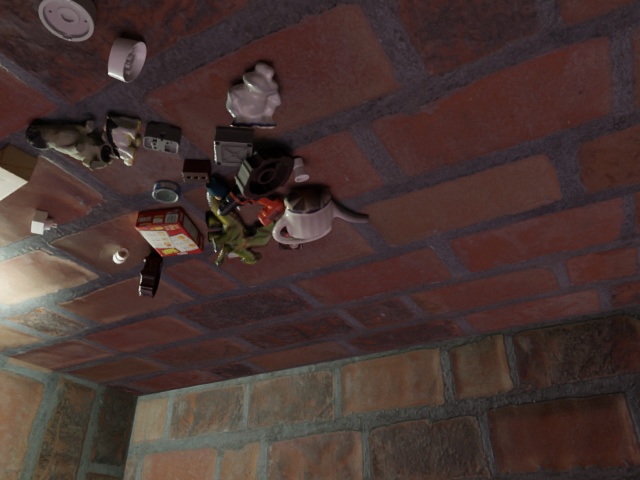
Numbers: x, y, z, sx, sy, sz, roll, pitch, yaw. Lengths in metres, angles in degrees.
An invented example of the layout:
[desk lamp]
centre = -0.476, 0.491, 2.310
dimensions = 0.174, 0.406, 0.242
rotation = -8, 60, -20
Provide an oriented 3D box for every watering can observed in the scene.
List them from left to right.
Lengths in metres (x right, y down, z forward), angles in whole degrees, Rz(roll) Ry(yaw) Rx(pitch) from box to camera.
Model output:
[watering can]
centre = 0.005, -0.087, 1.724
dimensions = 0.349, 0.106, 0.219
rotation = -16, 141, -12

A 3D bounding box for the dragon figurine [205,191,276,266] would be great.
[dragon figurine]
centre = -0.273, -0.038, 1.825
dimensions = 0.244, 0.125, 0.400
rotation = -11, 139, -18

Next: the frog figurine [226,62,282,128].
[frog figurine]
centre = -0.164, -0.367, 1.295
dimensions = 0.137, 0.125, 0.157
rotation = 8, 111, 2
